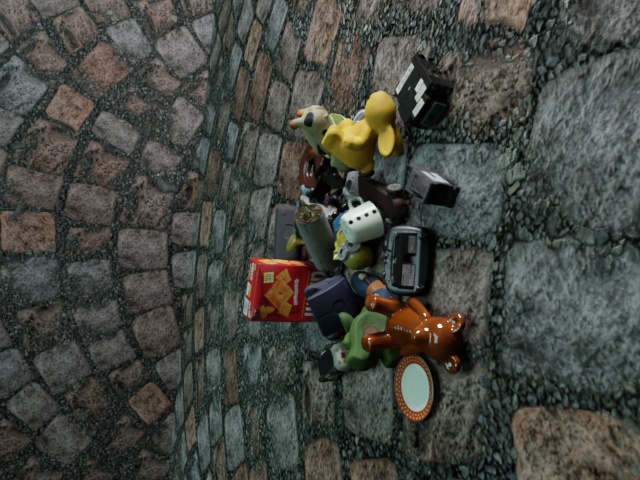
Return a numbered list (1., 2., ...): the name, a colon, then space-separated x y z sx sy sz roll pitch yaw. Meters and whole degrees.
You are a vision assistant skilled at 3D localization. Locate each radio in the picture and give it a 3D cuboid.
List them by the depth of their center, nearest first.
1. radio: -0.103 0.011 1.654 0.131 0.073 0.229 137 134 -77

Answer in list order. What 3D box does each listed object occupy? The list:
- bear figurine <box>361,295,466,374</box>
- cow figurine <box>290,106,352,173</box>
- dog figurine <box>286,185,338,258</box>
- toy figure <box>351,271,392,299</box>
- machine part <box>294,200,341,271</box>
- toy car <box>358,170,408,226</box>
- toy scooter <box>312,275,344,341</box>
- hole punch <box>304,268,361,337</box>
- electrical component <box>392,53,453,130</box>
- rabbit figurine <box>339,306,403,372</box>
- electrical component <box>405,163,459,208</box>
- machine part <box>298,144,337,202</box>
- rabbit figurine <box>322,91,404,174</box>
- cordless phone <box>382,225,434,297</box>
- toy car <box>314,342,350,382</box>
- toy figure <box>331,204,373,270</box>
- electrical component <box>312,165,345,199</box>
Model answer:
1. bear figurine: 0.176 0.176 1.011 0.196 0.132 0.120 -163 78 -70
2. cow figurine: 0.027 -0.257 1.375 0.127 0.194 0.085 -11 35 44
3. dog figurine: -0.031 -0.027 1.498 0.192 0.108 0.219 -88 14 -54
4. toy figure: 0.120 0.113 1.212 0.058 0.064 0.155 -57 29 2
5. machine part: -0.003 -0.004 1.351 0.242 0.079 0.079 65 175 -37
6. toy car: 0.140 -0.103 1.228 0.202 0.053 0.089 -134 34 -60
7. toy scooter: 0.030 0.153 1.378 0.135 0.075 0.184 -66 34 34
8. hole punch: 0.031 0.153 1.263 0.092 0.116 0.142 -93 -20 -77
9. electrical component: 0.212 -0.299 1.115 0.114 0.058 0.134 121 144 -46
10. rabbit figurine: 0.091 0.227 1.190 0.170 0.121 0.159 108 149 -57
11. electrical component: 0.209 -0.110 1.059 0.119 0.075 0.047 48 127 52
12. machine part: -0.009 -0.203 1.559 0.179 0.056 0.179 -28 59 60
13. rabbit figurine: 0.109 -0.240 1.192 0.162 0.122 0.173 45 118 17
14. cordless phone: 0.164 0.043 1.141 0.184 0.089 0.146 174 100 -76
15. toy car: 0.030 0.307 1.343 0.201 0.056 0.073 119 142 -64
16. toy figure: 0.079 -0.007 1.306 0.180 0.089 0.082 -101 32 -48
17. electrical component: 0.028 -0.153 1.427 0.045 0.102 0.078 -48 15 -8
